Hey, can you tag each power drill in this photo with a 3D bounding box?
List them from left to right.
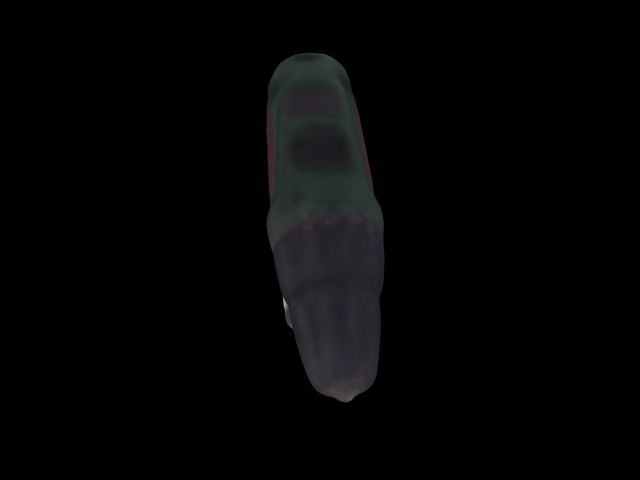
[{"bbox_3d":[0.004,0.001,0.400,0.075,0.208,0.229,-7,70,-2],"label":"power drill"}]
